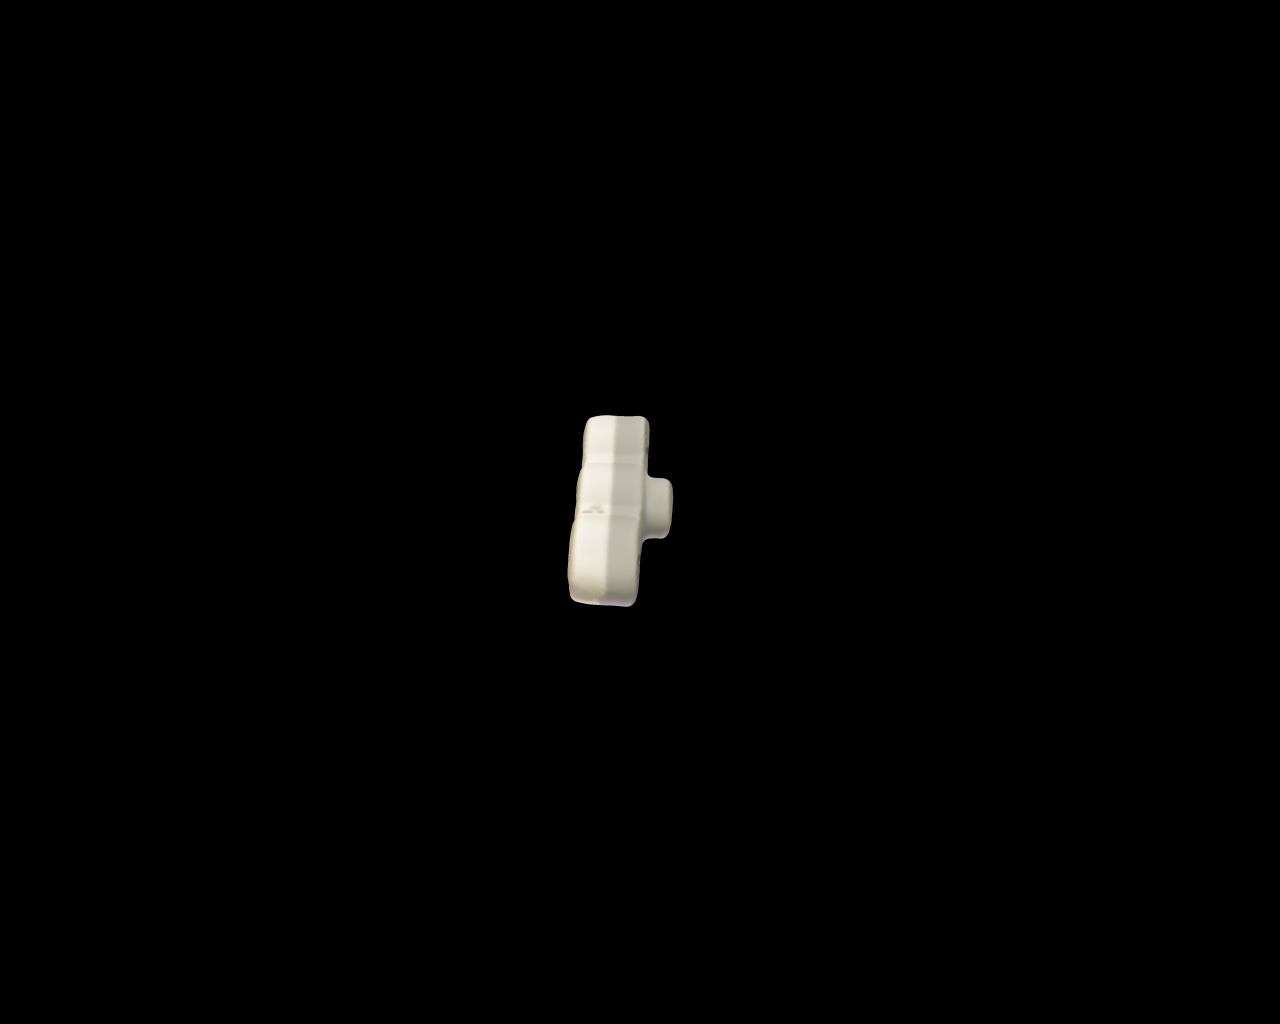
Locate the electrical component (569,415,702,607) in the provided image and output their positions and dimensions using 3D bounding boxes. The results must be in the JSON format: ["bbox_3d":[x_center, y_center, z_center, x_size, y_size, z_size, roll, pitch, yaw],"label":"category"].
[{"bbox_3d":[0.001,-0.003,0.650,0.074,0.138,0.052,2,-43,2],"label":"electrical component"}]
